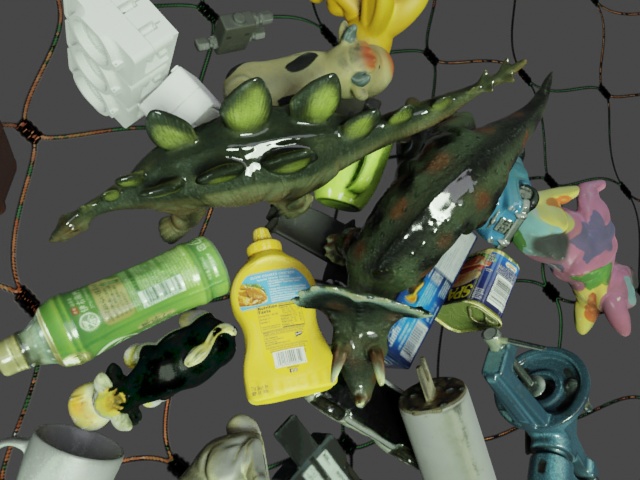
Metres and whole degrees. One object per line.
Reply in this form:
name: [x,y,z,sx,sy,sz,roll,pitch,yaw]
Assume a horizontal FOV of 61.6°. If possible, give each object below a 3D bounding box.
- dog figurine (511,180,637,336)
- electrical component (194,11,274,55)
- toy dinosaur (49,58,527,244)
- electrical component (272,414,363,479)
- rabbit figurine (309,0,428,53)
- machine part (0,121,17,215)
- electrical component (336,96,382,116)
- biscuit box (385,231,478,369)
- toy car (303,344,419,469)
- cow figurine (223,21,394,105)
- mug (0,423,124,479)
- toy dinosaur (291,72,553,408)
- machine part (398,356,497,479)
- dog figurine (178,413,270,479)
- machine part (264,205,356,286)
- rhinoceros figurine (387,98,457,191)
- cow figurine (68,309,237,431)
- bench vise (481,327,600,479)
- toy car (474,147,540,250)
dog figurine: [0.351,0.032,0.747,0.191,0.108,0.219,-12,85,-24]
electrical component: [-0.105,-0.251,0.650,0.094,0.063,0.021,-21,87,-24]
toy dinosaur: [-0.043,-0.082,0.526,0.472,0.198,0.105,-20,86,-4]
electrical component: [-0.012,0.245,0.579,0.119,0.048,0.075,50,58,-5]
rabbit figurine: [0.065,-0.300,0.697,0.122,0.162,0.173,-4,97,-35]
machine part: [-0.367,-0.081,0.432,0.201,0.201,0.087,19,70,-17]
electrical component: [0.032,-0.177,0.697,0.102,0.045,0.078,13,96,-11]
biscuit box: [0.120,0.061,0.670,0.059,0.063,0.202,38,68,-11]
toy car: [0.068,0.196,0.623,0.201,0.056,0.073,35,74,-10]
cow figurine: [-0.013,-0.179,0.605,0.195,0.127,0.085,-12,92,-1]
mug: [-0.247,0.227,0.478,0.109,0.081,0.107,22,80,-21]
toy dinosaur: [0.110,-0.026,0.530,0.131,0.192,0.404,36,98,-5]
machine part: [0.144,0.239,0.575,0.079,0.079,0.243,-23,98,-25]
dog figurine: [-0.139,0.268,0.510,0.191,0.121,0.172,-8,47,-6]
machine part: [-0.001,-0.002,0.650,0.139,0.039,0.084,31,74,-14]
rhinoceros figurine: [0.120,-0.091,0.685,0.073,0.112,0.190,17,59,0]
cow figurine: [-0.159,0.132,0.524,0.167,0.098,0.068,-32,97,-25]
bench vise: [0.256,0.205,0.649,0.240,0.129,0.223,49,57,-24]
toy car: [0.206,-0.067,0.693,0.103,0.109,0.162,13,43,-9]
